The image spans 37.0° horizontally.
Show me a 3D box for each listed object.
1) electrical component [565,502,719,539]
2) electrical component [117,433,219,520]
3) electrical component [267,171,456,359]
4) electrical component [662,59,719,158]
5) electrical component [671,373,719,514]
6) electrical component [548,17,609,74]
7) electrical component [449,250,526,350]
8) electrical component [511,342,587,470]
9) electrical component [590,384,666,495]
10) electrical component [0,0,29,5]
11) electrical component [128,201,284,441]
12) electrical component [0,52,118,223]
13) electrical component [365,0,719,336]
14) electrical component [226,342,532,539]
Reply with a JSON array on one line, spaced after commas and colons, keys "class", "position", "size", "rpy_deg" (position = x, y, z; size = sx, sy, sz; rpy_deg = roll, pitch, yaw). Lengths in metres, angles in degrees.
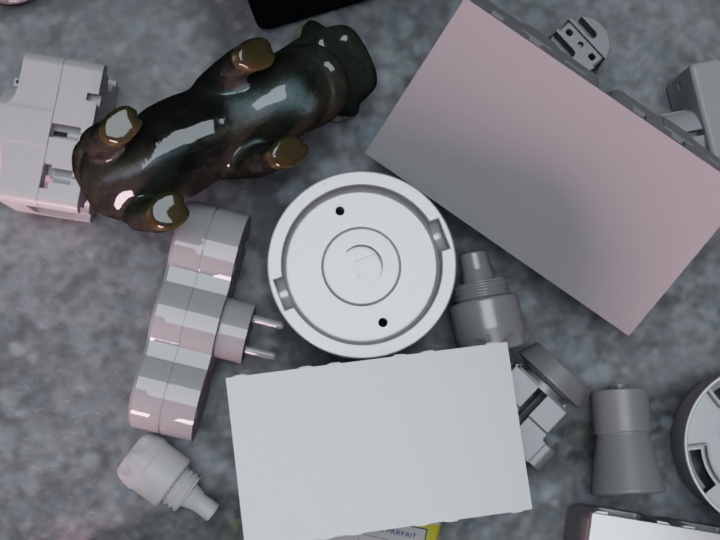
[{"class": "electrical component", "position": [0.195, 0.194, 0.626], "size": [0.150, 0.061, 0.089], "rpy_deg": [10, 83, -1]}, {"class": "electrical component", "position": [-0.111, 0.125, 0.635], "size": [0.061, 0.035, 0.035], "rpy_deg": [37, 83, 0]}, {"class": "electrical component", "position": [0.000, 0.000, 0.641], "size": [0.108, 0.060, 0.108], "rpy_deg": [0, 83, -2]}, {"class": "electrical component", "position": [0.206, -0.081, 0.665], "size": [0.076, 0.047, 0.083], "rpy_deg": [-12, 84, -3]}, {"class": "electrical component", "position": [0.238, 0.104, 0.637], "size": [0.099, 0.064, 0.099], "rpy_deg": [0, 84, -2]}, {"class": "electrical component", "position": [0.132, -0.133, 0.669], "size": [0.040, 0.046, 0.040], "rpy_deg": [0, 83, -2]}, {"class": "electrical component", "position": [0.075, 0.020, 0.651], "size": [0.043, 0.043, 0.062], "rpy_deg": [-11, 83, -4]}, {"class": "electrical component", "position": [0.102, 0.077, 0.645], "size": [0.066, 0.048, 0.055], "rpy_deg": [43, 91, 3]}, {"class": "electrical component", "position": [0.158, 0.101, 0.646], "size": [0.044, 0.044, 0.065], "rpy_deg": [-2, 79, -3]}, {"class": "electrical component", "position": [-0.218, -0.193, 0.653], "size": [0.048, 0.062, 0.048], "rpy_deg": [0, 84, -2]}, {"class": "electrical component", "position": [-0.083, 0.034, 0.638], "size": [0.074, 0.052, 0.138], "rpy_deg": [14, 83, -1]}, {"class": "electrical component", "position": [-0.185, -0.079, 0.647], "size": [0.056, 0.050, 0.089], "rpy_deg": [9, 83, -2]}, {"class": "electrical component", "position": [0.114, -0.064, 0.631], "size": [0.186, 0.060, 0.105], "rpy_deg": [35, 113, 2]}, {"class": "electrical component", "position": [0.008, 0.094, 0.586], "size": [0.150, 0.061, 0.089], "rpy_deg": [-7, 82, -4]}]
